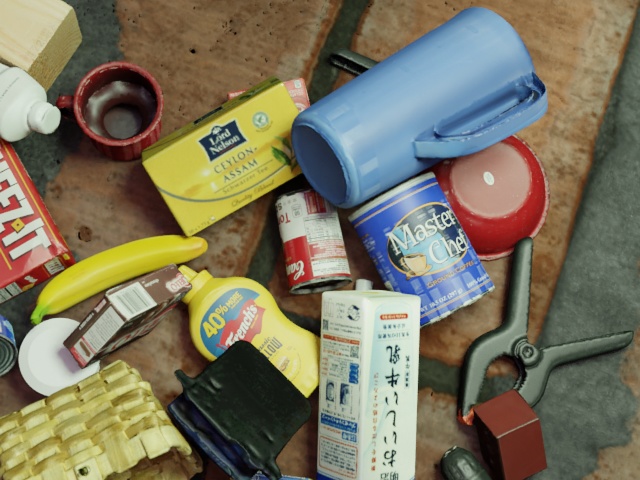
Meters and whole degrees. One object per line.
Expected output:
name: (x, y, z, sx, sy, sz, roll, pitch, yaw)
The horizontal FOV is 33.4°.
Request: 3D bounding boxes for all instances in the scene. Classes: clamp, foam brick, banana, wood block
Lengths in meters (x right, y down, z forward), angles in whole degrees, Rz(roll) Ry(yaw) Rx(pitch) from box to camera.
clamp: (0.230, 0.124, 1.152, 0.164, 0.036, 0.210, 36, 80, 0)
foam brick: (0.197, 0.206, 1.105, 0.051, 0.053, 0.078, -22, 123, -9)
banana: (-0.216, 0.036, 1.123, 0.197, 0.037, 0.070, -26, 39, -17)
wood block: (-0.373, -0.251, 1.156, 0.206, 0.091, 0.090, 30, 76, 2)
clamp: (0.095, -0.155, 1.200, 0.171, 0.039, 0.120, 3, 78, -4)

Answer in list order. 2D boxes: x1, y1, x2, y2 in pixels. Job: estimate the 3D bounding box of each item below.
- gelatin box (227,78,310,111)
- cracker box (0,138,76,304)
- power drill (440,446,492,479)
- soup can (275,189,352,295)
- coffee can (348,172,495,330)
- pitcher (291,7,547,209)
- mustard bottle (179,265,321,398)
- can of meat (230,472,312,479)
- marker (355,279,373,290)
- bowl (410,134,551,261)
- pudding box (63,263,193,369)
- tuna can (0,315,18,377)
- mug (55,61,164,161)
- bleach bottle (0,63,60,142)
gelatin box: (-0.053, -0.135, 1.188, 0.089, 0.030, 0.073, -12, 81, -6)
cracker box: (-0.389, 0.000, 1.110, 0.213, 0.072, 0.164, -29, 82, -11)
power drill: (0.138, 0.317, 1.056, 0.187, 0.057, 0.184, -26, 75, -38)
soup can: (-0.008, 0.001, 1.143, 0.068, 0.068, 0.102, -9, 78, -7)
coffee can: (0.107, 0.013, 1.127, 0.102, 0.103, 0.140, -27, 86, -10)
pitcher: (0.100, -0.128, 1.084, 0.242, 0.149, 0.145, -32, 86, -23)
mustard bottle: (-0.079, 0.096, 1.122, 0.191, 0.058, 0.096, 41, 85, 5)
can of meat: (-0.055, 0.286, 1.084, 0.084, 0.057, 0.102, 9, 77, -5)
marker: (0.041, 0.103, 1.150, 0.020, 0.020, 0.121, 9, 77, -3)
bowl: (0.183, -0.061, 1.180, 0.162, 0.055, 0.162, 1, 77, -4)
pudding box: (-0.192, 0.075, 1.075, 0.039, 0.113, 0.090, 51, 122, 9)
tuna can: (-0.352, 0.109, 1.081, 0.086, 0.086, 0.034, -17, 51, -8)
mug: (-0.225, -0.135, 1.148, 0.117, 0.081, 0.093, 4, 77, -4)
bleach bottle: (-0.384, -0.150, 1.104, 0.251, 0.068, 0.102, 19, 66, 19)
